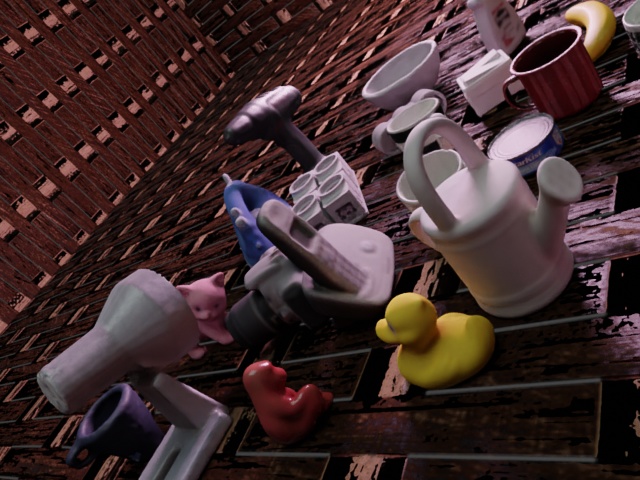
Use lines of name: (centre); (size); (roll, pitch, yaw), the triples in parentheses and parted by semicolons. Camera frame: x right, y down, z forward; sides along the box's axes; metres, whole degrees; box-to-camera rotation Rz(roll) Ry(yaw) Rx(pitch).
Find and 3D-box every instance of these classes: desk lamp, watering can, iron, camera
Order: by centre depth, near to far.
watering can: (0.147, -0.030, 0.515); (0.172, 0.194, 0.101); (-25, 29, 32)
desk lamp: (-0.207, 0.171, 0.682); (0.117, 0.214, 0.203); (-15, 35, 45)
camera: (-0.066, 0.073, 0.779); (0.137, 0.101, 0.143); (-37, 24, 9)
iron: (-0.114, -0.031, 0.978); (0.118, 0.142, 0.258); (-39, 24, 5)

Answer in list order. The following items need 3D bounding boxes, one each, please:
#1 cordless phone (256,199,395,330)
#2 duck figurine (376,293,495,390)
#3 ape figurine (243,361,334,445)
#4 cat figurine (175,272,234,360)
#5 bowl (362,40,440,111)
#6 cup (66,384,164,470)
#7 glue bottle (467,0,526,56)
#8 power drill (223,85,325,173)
cordless phone: (0.006, 0.002, 0.684); (0.094, 0.185, 0.147); (-30, 27, 25)
duck figurine: (0.100, 0.083, 0.527); (0.104, 0.086, 0.077); (-22, 30, 37)
ape figurine: (-0.043, 0.162, 0.601); (0.076, 0.092, 0.077); (-48, 25, -14)
cat figurine: (-0.182, 0.108, 0.872); (0.127, 0.118, 0.067); (-30, 26, 24)
bowl: (0.167, -0.300, 1.096); (0.167, 0.075, 0.167); (-33, 25, 18)
cup: (-0.264, 0.264, 0.757); (0.091, 0.095, 0.118); (-2, 45, 55)
glue bottle: (0.280, -0.393, 0.959); (0.078, 0.173, 0.037); (-51, 26, -20)
power drill: (-0.067, -0.187, 1.088); (0.075, 0.209, 0.230); (-22, 30, 37)
